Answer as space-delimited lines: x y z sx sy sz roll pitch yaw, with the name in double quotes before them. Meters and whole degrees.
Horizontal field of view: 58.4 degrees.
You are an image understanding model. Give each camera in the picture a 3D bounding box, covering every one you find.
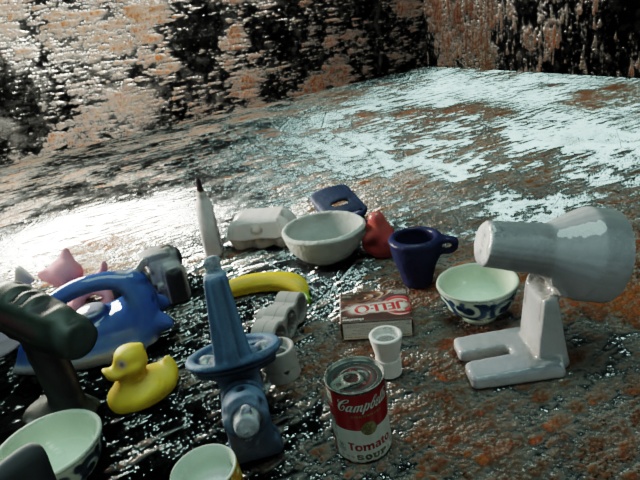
"camera" -0.329 0.064 1.087 0.137 0.101 0.142 -18 25 -20

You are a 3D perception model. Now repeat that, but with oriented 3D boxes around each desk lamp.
"desk lamp" 0.277 0.066 0.728 0.203 0.214 0.118 -9 23 -1

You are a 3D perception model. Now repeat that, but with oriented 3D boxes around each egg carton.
"egg carton" -0.128 -0.026 1.263 0.150 0.069 0.107 -5 24 9

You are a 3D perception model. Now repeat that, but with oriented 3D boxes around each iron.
"iron" -0.377 0.120 0.924 0.259 0.142 0.118 -15 24 -15

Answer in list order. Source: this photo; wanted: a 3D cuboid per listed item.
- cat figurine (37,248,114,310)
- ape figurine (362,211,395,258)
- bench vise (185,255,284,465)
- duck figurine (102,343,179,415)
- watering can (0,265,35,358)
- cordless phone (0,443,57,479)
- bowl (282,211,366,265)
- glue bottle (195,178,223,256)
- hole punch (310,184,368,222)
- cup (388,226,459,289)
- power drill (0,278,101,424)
"cat figurine" -0.462 0.071 1.097 0.127 0.118 0.067 -8 23 1
"ape figurine" 0.115 -0.015 1.125 0.078 0.092 0.076 -17 25 -19
"bench vise" -0.092 0.137 0.687 0.122 0.220 0.206 -21 26 -26
"duck figurine" -0.255 0.183 0.807 0.105 0.086 0.077 -23 27 -29
"watering can" -0.584 0.099 0.978 0.100 0.194 0.173 7 28 33
"cordless phone" -0.265 0.273 0.478 0.093 0.185 0.148 6 27 30
"bowl" 0.010 0.004 1.140 0.167 0.075 0.167 -7 23 3
"glue bottle" -0.244 -0.051 1.232 0.037 0.173 0.078 -10 23 -4
"hole punch" 0.045 -0.067 1.271 0.109 0.091 0.100 -21 26 -27
"cup" 0.180 0.034 0.987 0.117 0.095 0.092 -2 24 15
"power drill" -0.382 0.151 0.770 0.228 0.209 0.076 5 27 28
